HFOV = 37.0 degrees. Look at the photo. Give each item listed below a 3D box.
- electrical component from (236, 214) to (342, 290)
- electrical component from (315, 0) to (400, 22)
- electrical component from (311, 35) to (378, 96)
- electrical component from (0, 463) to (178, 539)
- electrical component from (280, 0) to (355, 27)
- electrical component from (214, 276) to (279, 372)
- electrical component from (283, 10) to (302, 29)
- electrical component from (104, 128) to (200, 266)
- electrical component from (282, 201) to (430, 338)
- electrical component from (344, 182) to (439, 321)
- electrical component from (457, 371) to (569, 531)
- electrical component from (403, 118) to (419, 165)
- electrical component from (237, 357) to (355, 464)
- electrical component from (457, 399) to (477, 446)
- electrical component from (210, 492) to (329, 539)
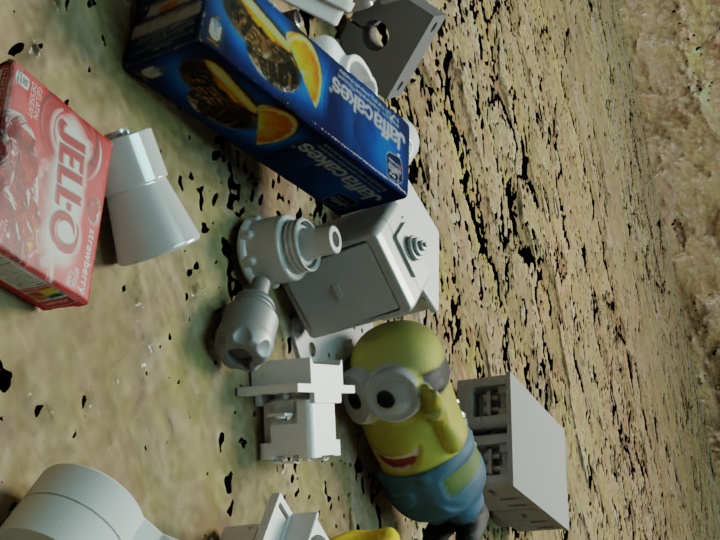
[{"bbox_3d":[-0.043,-0.014,0.673,0.048,0.062,0.048,-10,90,-67],"label":"electrical component"},{"bbox_3d":[0.020,-0.281,0.869,0.186,0.105,0.060,-76,148,-43],"label":"electrical component"},{"bbox_3d":[-0.024,-0.118,0.761,0.095,0.059,0.053,48,39,-52],"label":"electrical component"},{"bbox_3d":[-0.098,0.152,0.447,0.138,0.052,0.073,46,39,-13],"label":"electrical component"},{"bbox_3d":[-0.055,-0.199,0.644,0.113,0.078,0.057,18,107,-37],"label":"electrical component"},{"bbox_3d":[-0.065,0.029,0.641,0.061,0.035,0.035,-79,149,-44],"label":"electrical component"},{"bbox_3d":[-0.066,-0.150,0.674,0.035,0.061,0.035,-9,90,-67],"label":"electrical component"},{"bbox_3d":[-0.113,-0.040,0.548,0.044,0.044,0.065,-39,112,-64],"label":"electrical component"},{"bbox_3d":[0.000,0.000,0.718,0.061,0.096,0.061,64,27,-18],"label":"electrical component"},{"bbox_3d":[0.023,-0.020,0.836,0.099,0.048,0.099,-86,152,-42],"label":"electrical component"},{"bbox_3d":[0.146,0.181,1.038,0.186,0.060,0.105,44,42,-54],"label":"electrical component"},{"bbox_3d":[0.029,-0.108,0.903,0.062,0.043,0.043,-57,133,-60],"label":"electrical component"},{"bbox_3d":[-0.038,0.088,0.671,0.081,0.042,0.063,16,69,-64],"label":"electrical component"},{"bbox_3d":[0.080,0.150,0.922,0.040,0.040,0.078,44,42,-55],"label":"electrical component"},{"bbox_3d":[-0.057,0.189,0.559,0.121,0.063,0.078,-70,143,-50],"label":"electrical component"}]
